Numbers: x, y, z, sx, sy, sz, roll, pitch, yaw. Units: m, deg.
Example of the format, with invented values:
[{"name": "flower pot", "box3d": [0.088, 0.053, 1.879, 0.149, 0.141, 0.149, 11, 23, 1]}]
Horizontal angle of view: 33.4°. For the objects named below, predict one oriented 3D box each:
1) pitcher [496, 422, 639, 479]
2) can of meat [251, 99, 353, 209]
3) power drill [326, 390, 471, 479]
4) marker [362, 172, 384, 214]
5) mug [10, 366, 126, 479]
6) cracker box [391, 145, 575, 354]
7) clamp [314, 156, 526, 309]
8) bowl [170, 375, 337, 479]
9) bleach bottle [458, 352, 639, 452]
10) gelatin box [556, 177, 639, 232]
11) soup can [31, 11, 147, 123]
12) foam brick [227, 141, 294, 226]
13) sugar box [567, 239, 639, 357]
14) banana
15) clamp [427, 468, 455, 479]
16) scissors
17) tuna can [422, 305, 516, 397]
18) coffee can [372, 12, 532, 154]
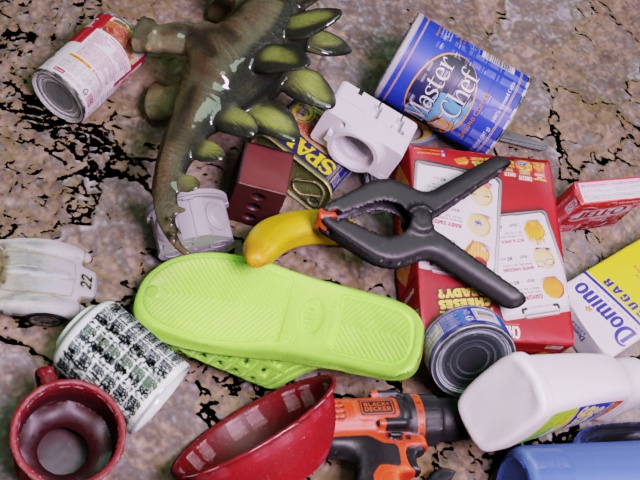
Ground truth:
[{"name": "pitcher", "box3d": [0.292, 0.243, 1.011, 0.242, 0.149, 0.145, 3, 79, -13]}, {"name": "can of meat", "box3d": [-0.011, -0.093, 1.115, 0.102, 0.058, 0.083, 38, 56, 3]}, {"name": "power drill", "box3d": [0.086, 0.217, 0.958, 0.184, 0.057, 0.188, -1, 41, -14]}, {"name": "marker", "box3d": [0.052, -0.086, 1.153, 0.020, 0.020, 0.121, -2, 65, -19]}, {"name": "mug", "box3d": [-0.219, 0.163, 0.902, 0.093, 0.082, 0.117, -17, 71, -25]}, {"name": "cracker box", "box3d": [0.164, 0.015, 1.108, 0.164, 0.072, 0.213, 5, 64, -14]}, {"name": "clamp", "box3d": [0.101, -0.023, 1.047, 0.210, 0.036, 0.164, 9, 62, -5]}, {"name": "bowl", "box3d": [-0.045, 0.180, 0.916, 0.161, 0.162, 0.055, -32, 97, -29]}, {"name": "bleach bottle", "box3d": [0.249, 0.144, 1.026, 0.250, 0.103, 0.068, -1, 56, -42]}, {"name": "gelatin box", "box3d": [0.303, -0.038, 1.178, 0.089, 0.073, 0.030, -6, 68, -21]}, {"name": "soup can", "box3d": [-0.232, -0.174, 1.078, 0.068, 0.069, 0.102, 37, 60, 3]}, {"name": "foam brick", "box3d": [-0.062, -0.054, 1.066, 0.053, 0.078, 0.051, 14, 61, -9]}, {"name": "sugar box", "box3d": [0.336, 0.059, 1.155, 0.176, 0.048, 0.093, -27, 75, -28]}, {"name": "banana", "box3d": [-0.018, -0.005, 1.046, 0.070, 0.037, 0.197, 22, 20, 37]}, {"name": "clamp", "box3d": [0.079, 0.285, 0.958, 0.171, 0.039, 0.120, -20, 53, -23]}, {"name": "scissors", "box3d": [0.157, -0.118, 1.205, 0.201, 0.016, 0.096, 28, 61, -3]}, {"name": "tuna can", "box3d": [0.141, 0.106, 1.011, 0.086, 0.086, 0.034, 7, 26, -14]}, {"name": "coffee can", "box3d": [0.141, -0.166, 1.153, 0.140, 0.103, 0.102, 29, 59, -2]}]
